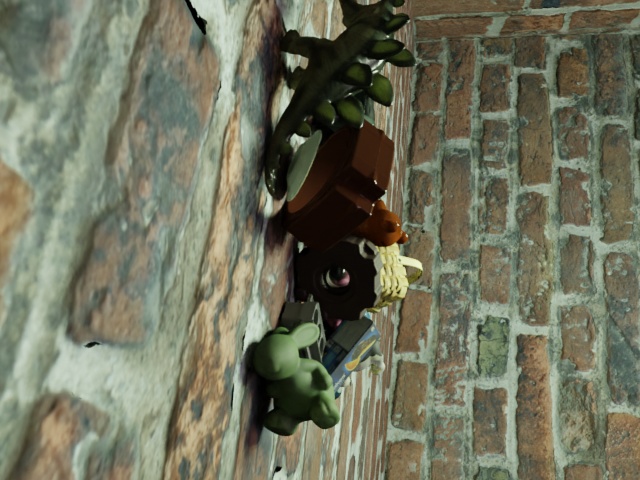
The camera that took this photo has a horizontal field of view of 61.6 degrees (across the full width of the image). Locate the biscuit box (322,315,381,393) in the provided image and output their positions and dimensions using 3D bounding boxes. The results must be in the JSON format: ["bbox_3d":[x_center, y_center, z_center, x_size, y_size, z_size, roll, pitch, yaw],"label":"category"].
[{"bbox_3d":[0.030,0.233,1.040,0.202,0.059,0.062,-48,141,-16],"label":"biscuit box"}]

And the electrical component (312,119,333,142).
[{"bbox_3d":[0.021,-0.248,1.157,0.119,0.048,0.075,59,37,-64],"label":"electrical component"}]

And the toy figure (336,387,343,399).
[{"bbox_3d":[0.014,0.317,1.213,0.064,0.058,0.154,55,-8,34],"label":"toy figure"}]

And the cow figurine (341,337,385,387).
[{"bbox_3d":[0.048,0.249,1.115,0.068,0.167,0.098,-117,-165,-48],"label":"cow figurine"}]

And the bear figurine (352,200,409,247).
[{"bbox_3d":[0.073,-0.049,1.059,0.120,0.196,0.132,32,57,-60],"label":"bear figurine"}]

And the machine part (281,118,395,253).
[{"bbox_3d":[0.027,-0.095,0.911,0.087,0.201,0.201,35,44,-20],"label":"machine part"}]

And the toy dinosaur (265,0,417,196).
[{"bbox_3d":[0.029,-0.276,0.874,0.471,0.199,0.105,-52,147,-6],"label":"toy dinosaur"}]

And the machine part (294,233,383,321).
[{"bbox_3d":[0.035,0.071,1.017,0.056,0.180,0.179,-40,131,-69],"label":"machine part"}]

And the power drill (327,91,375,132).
[{"bbox_3d":[0.070,-0.250,1.119,0.207,0.086,0.232,58,39,-78],"label":"power drill"}]

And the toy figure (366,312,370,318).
[{"bbox_3d":[0.095,0.241,1.483,0.082,0.089,0.180,6,78,-63],"label":"toy figure"}]

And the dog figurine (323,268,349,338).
[{"bbox_3d":[0.045,0.114,1.198,0.191,0.109,0.219,77,18,-46],"label":"dog figurine"}]

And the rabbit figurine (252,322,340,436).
[{"bbox_3d":[-0.041,0.202,0.850,0.159,0.121,0.170,-78,149,-45],"label":"rabbit figurine"}]
